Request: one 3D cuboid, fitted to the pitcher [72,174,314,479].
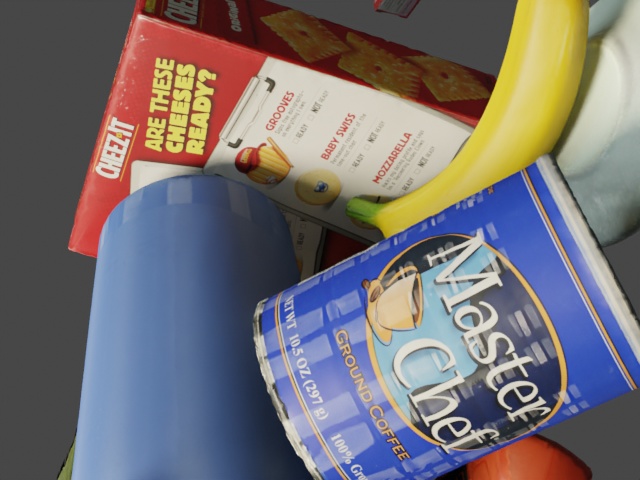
[{"bbox_3d":[-0.051,0.090,0.526,0.243,0.145,0.149,-99,16,-44],"label":"pitcher"}]

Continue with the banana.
[{"bbox_3d":[0.080,-0.053,0.526,0.198,0.069,0.037,-53,-6,37],"label":"banana"}]

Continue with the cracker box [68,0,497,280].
[{"bbox_3d":[-0.021,-0.047,0.626,0.072,0.213,0.164,-93,23,-52],"label":"cracker box"}]

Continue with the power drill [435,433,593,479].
[{"bbox_3d":[0.065,0.170,0.434,0.185,0.057,0.187,-54,9,44],"label":"power drill"}]

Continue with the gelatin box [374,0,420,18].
[{"bbox_3d":[0.065,-0.211,0.739,0.089,0.030,0.073,129,145,-51],"label":"gelatin box"}]

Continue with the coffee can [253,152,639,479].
[{"bbox_3d":[0.058,0.040,0.451,0.140,0.102,0.103,-27,42,13],"label":"coffee can"}]
